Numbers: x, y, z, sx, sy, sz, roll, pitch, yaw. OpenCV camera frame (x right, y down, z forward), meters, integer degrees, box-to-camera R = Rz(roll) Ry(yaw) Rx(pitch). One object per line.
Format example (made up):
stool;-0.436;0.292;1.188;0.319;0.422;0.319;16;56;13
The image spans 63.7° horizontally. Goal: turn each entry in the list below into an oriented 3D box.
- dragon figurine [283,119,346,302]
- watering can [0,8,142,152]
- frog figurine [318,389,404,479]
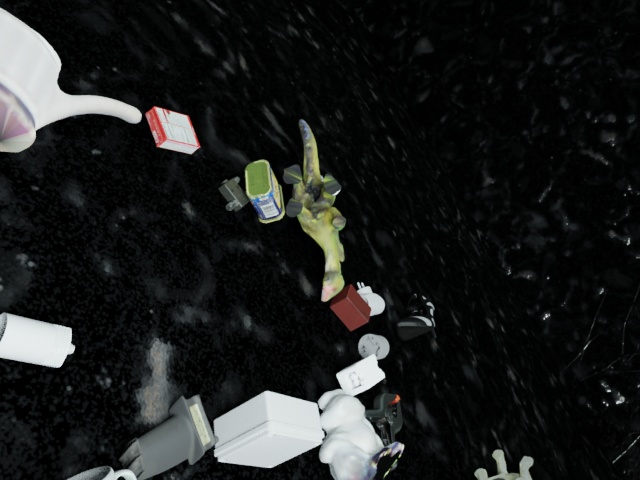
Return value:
dragon figurine;0.004;-0.059;1.179;0.237;0.122;0.420;71;12;-55
watering can;-0.391;-0.204;0.679;0.343;0.103;0.230;33;36;-40
frog figurine;0.044;0.331;0.857;0.161;0.121;0.138;30;20;33
